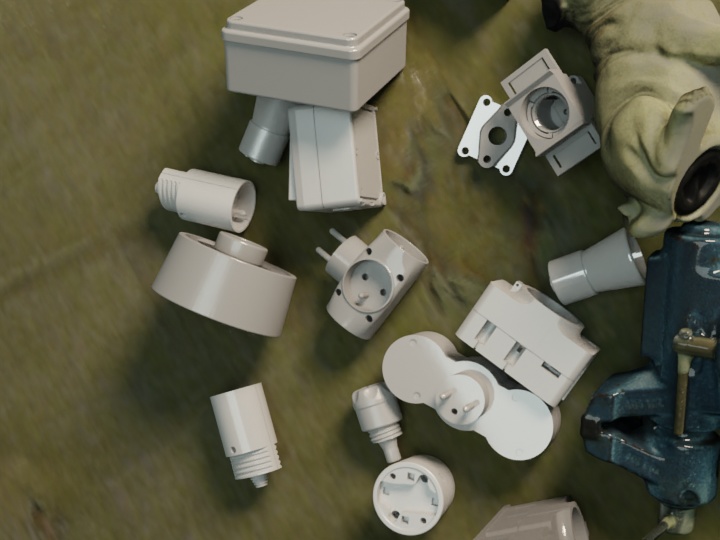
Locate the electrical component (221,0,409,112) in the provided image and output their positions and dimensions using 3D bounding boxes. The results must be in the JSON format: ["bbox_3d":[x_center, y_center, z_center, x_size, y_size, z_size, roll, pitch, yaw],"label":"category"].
[{"bbox_3d":[-0.031,-0.168,0.807,0.109,0.108,0.056,13,123,19],"label":"electrical component"}]

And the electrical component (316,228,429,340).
[{"bbox_3d":[0.000,0.000,0.838,0.079,0.044,0.077,40,104,15],"label":"electrical component"}]

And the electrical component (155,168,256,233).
[{"bbox_3d":[-0.131,-0.060,0.884,0.081,0.043,0.043,13,96,19],"label":"electrical component"}]

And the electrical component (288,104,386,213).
[{"bbox_3d":[-0.021,-0.093,0.834,0.061,0.062,0.096,-5,90,19],"label":"electrical component"}]

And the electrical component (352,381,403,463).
[{"bbox_3d":[0.017,0.120,0.841,0.035,0.035,0.061,-19,87,19],"label":"electrical component"}]

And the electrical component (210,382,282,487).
[{"bbox_3d":[-0.091,0.136,0.874,0.043,0.043,0.081,-17,86,19],"label":"electrical component"}]

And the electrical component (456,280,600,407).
[{"bbox_3d":[0.126,0.049,0.792,0.089,0.050,0.055,37,103,15],"label":"electrical component"}]

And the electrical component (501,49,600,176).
[{"bbox_3d":[0.143,-0.113,0.774,0.042,0.064,0.081,-35,80,31],"label":"electrical component"}]

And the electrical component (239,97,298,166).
[{"bbox_3d":[-0.071,-0.117,0.863,0.044,0.044,0.065,28,105,17],"label":"electrical component"}]

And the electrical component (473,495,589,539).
[{"bbox_3d":[0.121,0.225,0.726,0.060,0.186,0.105,-16,86,19],"label":"electrical component"}]

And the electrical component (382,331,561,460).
[{"bbox_3d":[0.079,0.093,0.797,0.138,0.074,0.052,27,100,17],"label":"electrical component"}]

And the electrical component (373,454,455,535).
[{"bbox_3d":[0.043,0.170,0.825,0.055,0.047,0.055,0,91,19],"label":"electrical component"}]

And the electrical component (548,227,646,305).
[{"bbox_3d":[0.170,0.000,0.781,0.065,0.044,0.044,-21,84,24],"label":"electrical component"}]

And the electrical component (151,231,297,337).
[{"bbox_3d":[-0.102,0.005,0.844,0.108,0.108,0.060,22,93,18],"label":"electrical component"}]
